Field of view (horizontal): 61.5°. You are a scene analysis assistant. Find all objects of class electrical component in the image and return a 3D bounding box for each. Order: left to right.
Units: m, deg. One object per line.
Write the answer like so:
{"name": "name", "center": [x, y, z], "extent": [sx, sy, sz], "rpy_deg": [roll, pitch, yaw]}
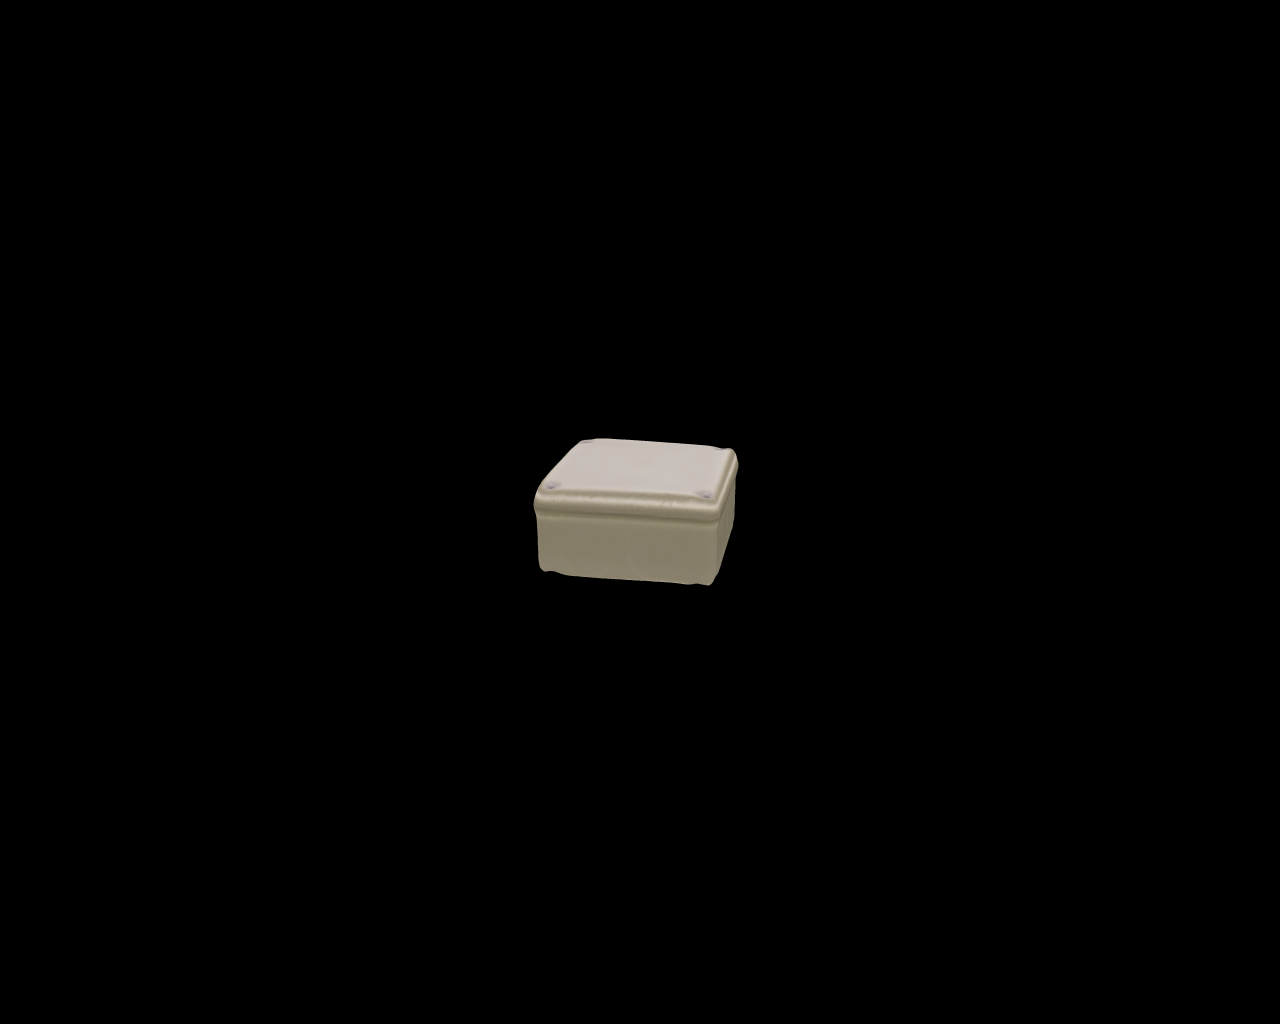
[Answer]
{"name": "electrical component", "center": [0.001, -0.003, 0.650], "extent": [0.109, 0.056, 0.109], "rpy_deg": [4, 21, 11]}
